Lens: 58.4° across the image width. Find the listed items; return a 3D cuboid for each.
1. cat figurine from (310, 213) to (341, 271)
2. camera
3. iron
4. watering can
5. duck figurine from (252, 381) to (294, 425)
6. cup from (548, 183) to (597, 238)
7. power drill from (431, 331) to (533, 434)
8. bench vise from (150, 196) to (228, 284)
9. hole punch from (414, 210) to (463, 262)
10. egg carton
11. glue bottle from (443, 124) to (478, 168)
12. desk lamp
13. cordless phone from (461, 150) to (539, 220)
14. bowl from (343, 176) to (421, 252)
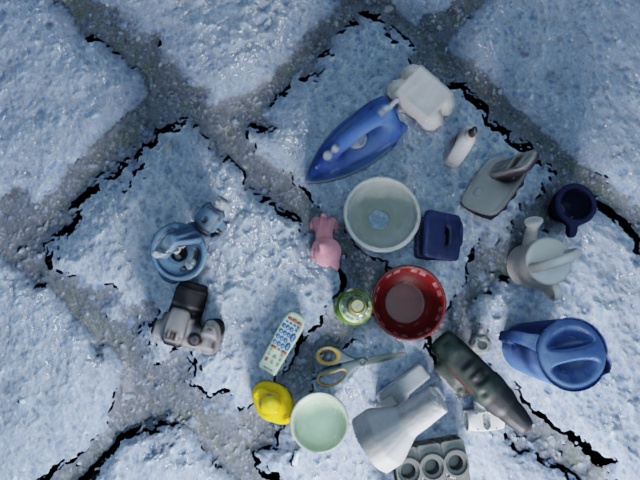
[{"bbox_3d":[0.011,0.004,1.221,0.067,0.117,0.128,-2,82,-2],"label":"cat figurine"},{"bbox_3d":[-0.267,0.159,1.198,0.143,0.101,0.137,15,82,0],"label":"camera"},{"bbox_3d":[0.072,-0.216,1.240,0.258,0.141,0.118,-39,85,-6],"label":"iron"},{"bbox_3d":[0.466,0.039,1.195,0.101,0.194,0.173,-40,85,-6],"label":"watering can"},{"bbox_3d":[-0.098,0.342,1.188,0.104,0.086,0.077,43,83,4],"label":"duck figurine"},{"bbox_3d":[0.543,-0.058,1.261,0.091,0.095,0.118,8,82,-1],"label":"cup"},{"bbox_3d":[0.308,0.280,1.150,0.076,0.208,0.229,-43,86,-7],"label":"power drill"},{"bbox_3d":[-0.276,-0.012,1.161,0.121,0.219,0.207,20,82,1],"label":"bench vise"},{"bbox_3d":[0.263,-0.010,1.246,0.101,0.091,0.109,4,82,-1],"label":"hole punch"},{"bbox_3d":[0.231,-0.323,1.297,0.150,0.069,0.107,41,83,4],"label":"egg carton"},{"bbox_3d":[0.310,-0.213,1.233,0.037,0.173,0.078,20,82,1],"label":"glue bottle"},{"bbox_3d":[0.163,0.345,1.133,0.203,0.213,0.118,-37,85,-6],"label":"desk lamp"},{"bbox_3d":[0.387,-0.123,1.218,0.094,0.185,0.148,33,83,3],"label":"cordless phone"},{"bbox_3d":[0.131,-0.051,1.254,0.167,0.074,0.167,0,82,-2],"label":"bowl"}]
